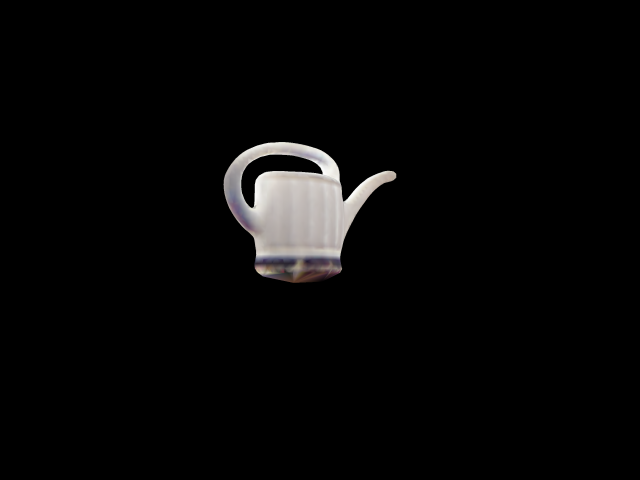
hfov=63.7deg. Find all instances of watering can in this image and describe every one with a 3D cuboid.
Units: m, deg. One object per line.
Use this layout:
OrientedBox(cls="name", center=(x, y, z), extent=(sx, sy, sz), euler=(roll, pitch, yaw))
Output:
OrientedBox(cls="watering can", center=(0.003, -0.043, 0.850), extent=(0.347, 0.225, 0.103), euler=(3, -7, -35))
